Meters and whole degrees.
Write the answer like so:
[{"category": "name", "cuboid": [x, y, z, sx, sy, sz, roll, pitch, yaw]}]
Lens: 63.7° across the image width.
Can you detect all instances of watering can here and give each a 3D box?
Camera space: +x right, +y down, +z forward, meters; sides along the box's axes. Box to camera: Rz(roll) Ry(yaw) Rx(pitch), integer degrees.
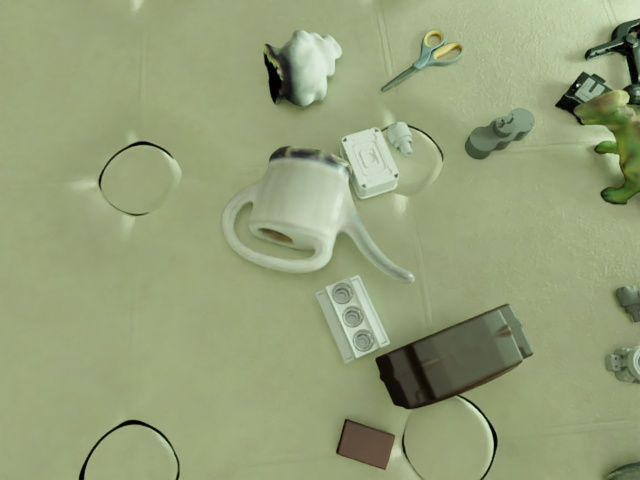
[{"category": "watering can", "cuboid": [0.003, -0.044, 0.880, 0.348, 0.102, 0.228, 10, 70, 13]}]

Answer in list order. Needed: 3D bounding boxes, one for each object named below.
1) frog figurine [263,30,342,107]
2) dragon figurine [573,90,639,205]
[{"category": "frog figurine", "cuboid": [-0.018, -0.335, 0.993, 0.160, 0.123, 0.136, -22, 105, -17]}, {"category": "dragon figurine", "cuboid": [0.621, -0.137, 0.868, 0.411, 0.238, 0.124, 25, 68, 10]}]
